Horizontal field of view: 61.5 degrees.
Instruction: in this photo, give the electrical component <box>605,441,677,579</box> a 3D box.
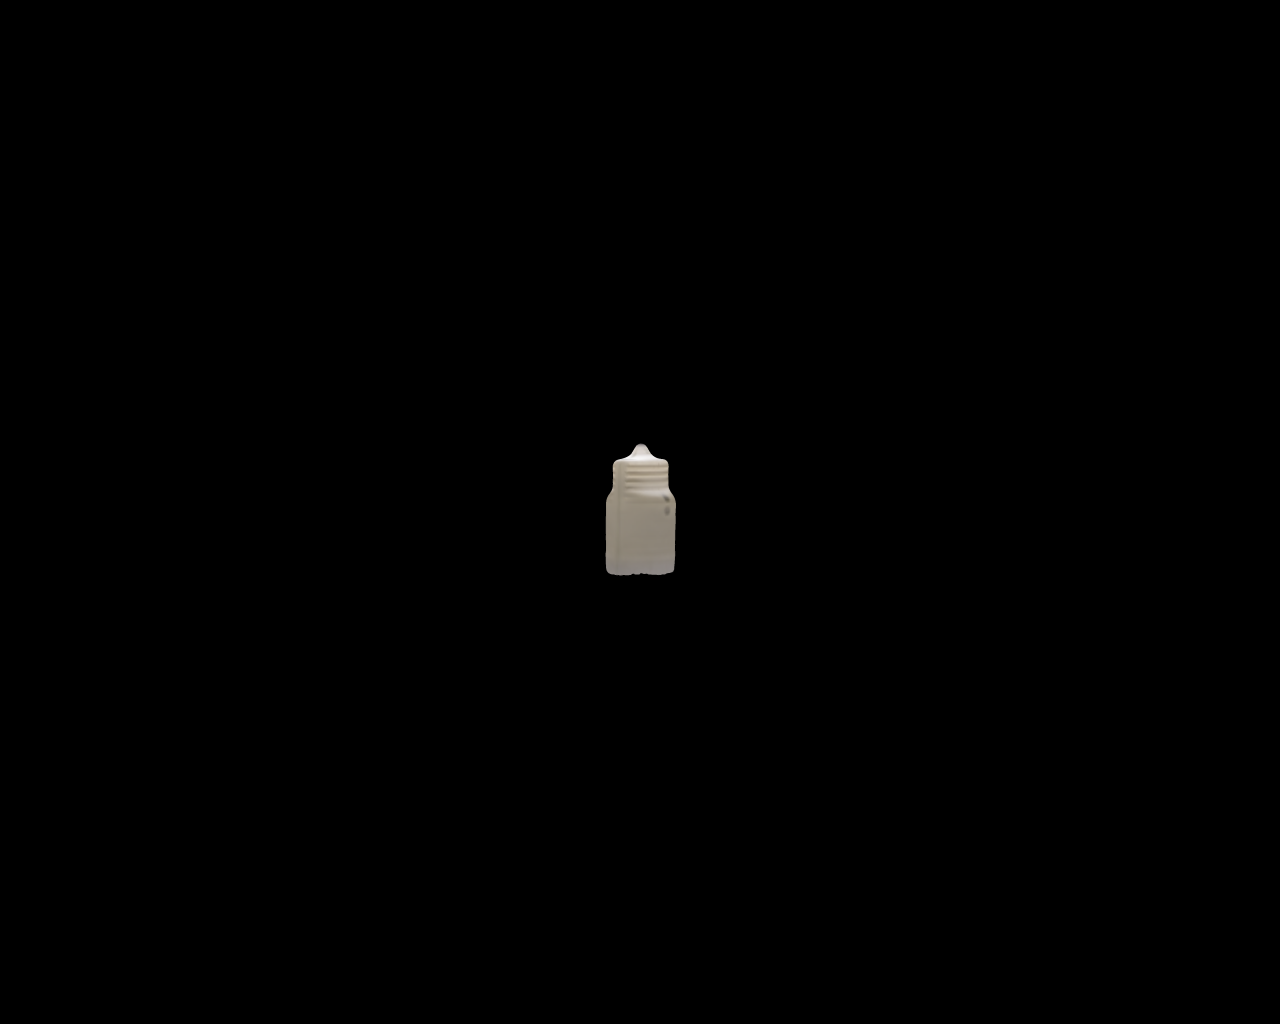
[{"bbox_3d":[0.001,-0.003,0.650,0.043,0.081,0.043,0,4,0],"label":"electrical component"}]
